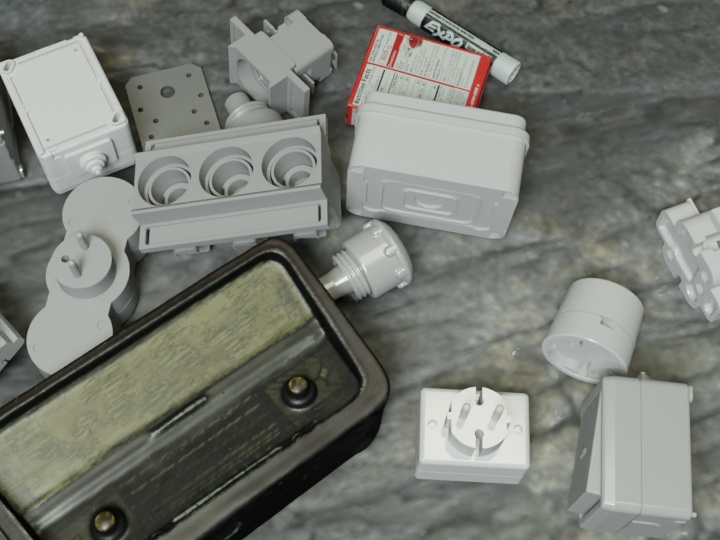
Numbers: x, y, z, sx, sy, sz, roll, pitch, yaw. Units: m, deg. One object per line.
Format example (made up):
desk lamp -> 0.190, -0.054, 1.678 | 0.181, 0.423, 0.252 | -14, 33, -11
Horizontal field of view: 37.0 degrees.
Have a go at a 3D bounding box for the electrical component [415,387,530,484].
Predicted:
electrical component -> 0.068, 0.093, 0.639 | 0.066, 0.076, 0.047 | 3, 64, 0

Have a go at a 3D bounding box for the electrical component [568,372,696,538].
electrical component -> 0.161, 0.106, 0.645 | 0.061, 0.061, 0.096 | 6, 65, 0

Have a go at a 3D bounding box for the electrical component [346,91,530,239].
electrical component -> 0.050, -0.069, 0.713 | 0.113, 0.078, 0.057 | 10, 68, 2

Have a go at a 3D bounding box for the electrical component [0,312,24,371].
electrical component -> -0.257, 0.054, 0.641 | 0.056, 0.050, 0.089 | 44, 97, 16

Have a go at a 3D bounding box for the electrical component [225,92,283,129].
electrical component -> -0.073, -0.095, 0.739 | 0.048, 0.048, 0.062 | -25, 62, -13

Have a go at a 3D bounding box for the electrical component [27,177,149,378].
electrical component -> -0.170, 0.002, 0.672 | 0.052, 0.073, 0.138 | 8, 65, 2

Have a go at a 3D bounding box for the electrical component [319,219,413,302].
electrical component -> 0.000, 0.000, 0.698 | 0.062, 0.048, 0.048 | -31, 70, -8

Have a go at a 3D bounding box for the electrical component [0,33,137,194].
electrical component -> -0.192, -0.098, 0.725 | 0.062, 0.061, 0.096 | -24, 68, -13

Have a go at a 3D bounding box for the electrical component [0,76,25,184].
electrical component -> -0.270, -0.109, 0.726 | 0.061, 0.061, 0.096 | -13, 66, -8

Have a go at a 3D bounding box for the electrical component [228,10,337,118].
electrical component -> -0.055, -0.147, 0.765 | 0.064, 0.042, 0.081 | -38, 73, -20

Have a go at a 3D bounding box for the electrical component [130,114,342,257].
electrical component -> -0.076, -0.049, 0.688 | 0.121, 0.063, 0.078 | -7, 65, 11

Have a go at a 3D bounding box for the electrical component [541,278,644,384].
electrical component -> 0.149, 0.038, 0.681 | 0.055, 0.055, 0.047 | 23, 63, 8

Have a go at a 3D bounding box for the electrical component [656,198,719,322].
electrical component -> 0.240, -0.012, 0.707 | 0.057, 0.058, 0.078 | -19, 67, -8
